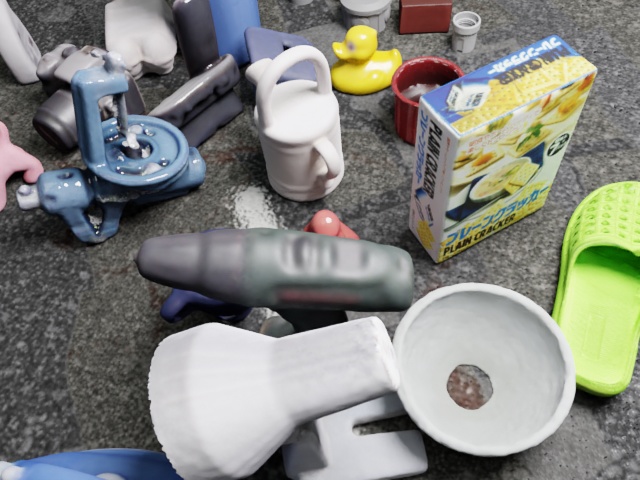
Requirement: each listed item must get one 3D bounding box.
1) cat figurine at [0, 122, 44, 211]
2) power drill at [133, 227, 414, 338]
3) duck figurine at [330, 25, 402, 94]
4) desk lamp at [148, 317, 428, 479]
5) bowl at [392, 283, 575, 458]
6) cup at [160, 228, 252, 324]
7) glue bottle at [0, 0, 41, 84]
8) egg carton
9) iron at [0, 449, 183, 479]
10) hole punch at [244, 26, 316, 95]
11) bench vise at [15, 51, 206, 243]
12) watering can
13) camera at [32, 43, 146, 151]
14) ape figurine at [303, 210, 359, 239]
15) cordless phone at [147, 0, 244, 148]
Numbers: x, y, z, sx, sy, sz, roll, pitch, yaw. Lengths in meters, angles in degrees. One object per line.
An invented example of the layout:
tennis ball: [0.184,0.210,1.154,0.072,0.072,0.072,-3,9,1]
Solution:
cat figurine: [-0.437,-0.096,0.725,0.067,0.118,0.128,27,63,21]
power drill: [-0.030,0.061,0.532,0.229,0.209,0.075,-3,57,3]
duck figurine: [0.064,-0.262,0.808,0.104,0.086,0.077,-7,57,1]
desk lamp: [-0.013,0.136,0.479,0.203,0.214,0.118,-10,56,-1]
bowl: [0.150,0.129,0.552,0.167,0.075,0.167,-2,57,4]
cup: [-0.111,0.057,0.610,0.091,0.095,0.118,35,66,24]
glue bottle: [-0.465,-0.318,0.840,0.037,0.173,0.078,-15,57,-4]
egg carton: [-0.275,-0.316,0.884,0.107,0.069,0.150,-14,57,-4]
iron: [-0.188,0.222,0.481,0.258,0.141,0.119,9,58,11]
hole punch: [-0.051,-0.250,0.808,0.101,0.091,0.108,-13,57,-3]
bench vise: [-0.243,-0.093,0.645,0.121,0.220,0.208,38,68,26]
watering can: [-0.032,-0.146,0.676,0.172,0.194,0.101,29,64,22]
camera: [-0.345,-0.202,0.797,0.143,0.101,0.137,24,62,19]
ape figurine: [0.006,0.002,0.637,0.078,0.092,0.076,-9,57,-1]
cordless phone: [-0.180,-0.224,0.746,0.094,0.185,0.148,30,64,22]
